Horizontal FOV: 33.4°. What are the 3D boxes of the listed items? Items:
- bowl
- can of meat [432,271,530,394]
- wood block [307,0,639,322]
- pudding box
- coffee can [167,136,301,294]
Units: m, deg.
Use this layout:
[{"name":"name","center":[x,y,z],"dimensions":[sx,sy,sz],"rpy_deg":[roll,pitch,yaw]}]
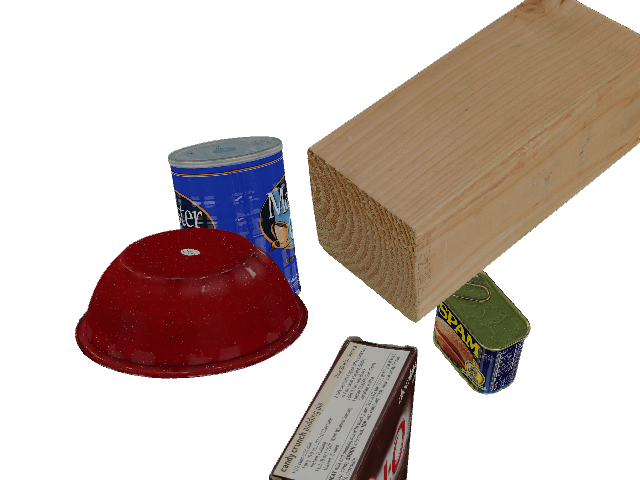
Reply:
[{"name":"bowl","center":[-0.089,0.033,0.735],"dimensions":[0.162,0.055,0.162],"rpy_deg":[-2,22,0]},{"name":"can of meat","center":[0.156,0.092,1.062],"dimensions":[0.057,0.084,0.102],"rpy_deg":[-23,52,-20]},{"name":"wood block","center":[0.100,-0.057,0.656],"dimensions":[0.205,0.090,0.091],"rpy_deg":[-36,55,-23]},{"name":"pudding box","center":[0.011,0.108,0.469],"dimensions":[0.039,0.090,0.113],"rpy_deg":[10,29,13]},{"name":"coffee can","center":[-0.077,-0.016,0.967],"dimensions":[0.103,0.140,0.103],"rpy_deg":[-7,15,2]}]
